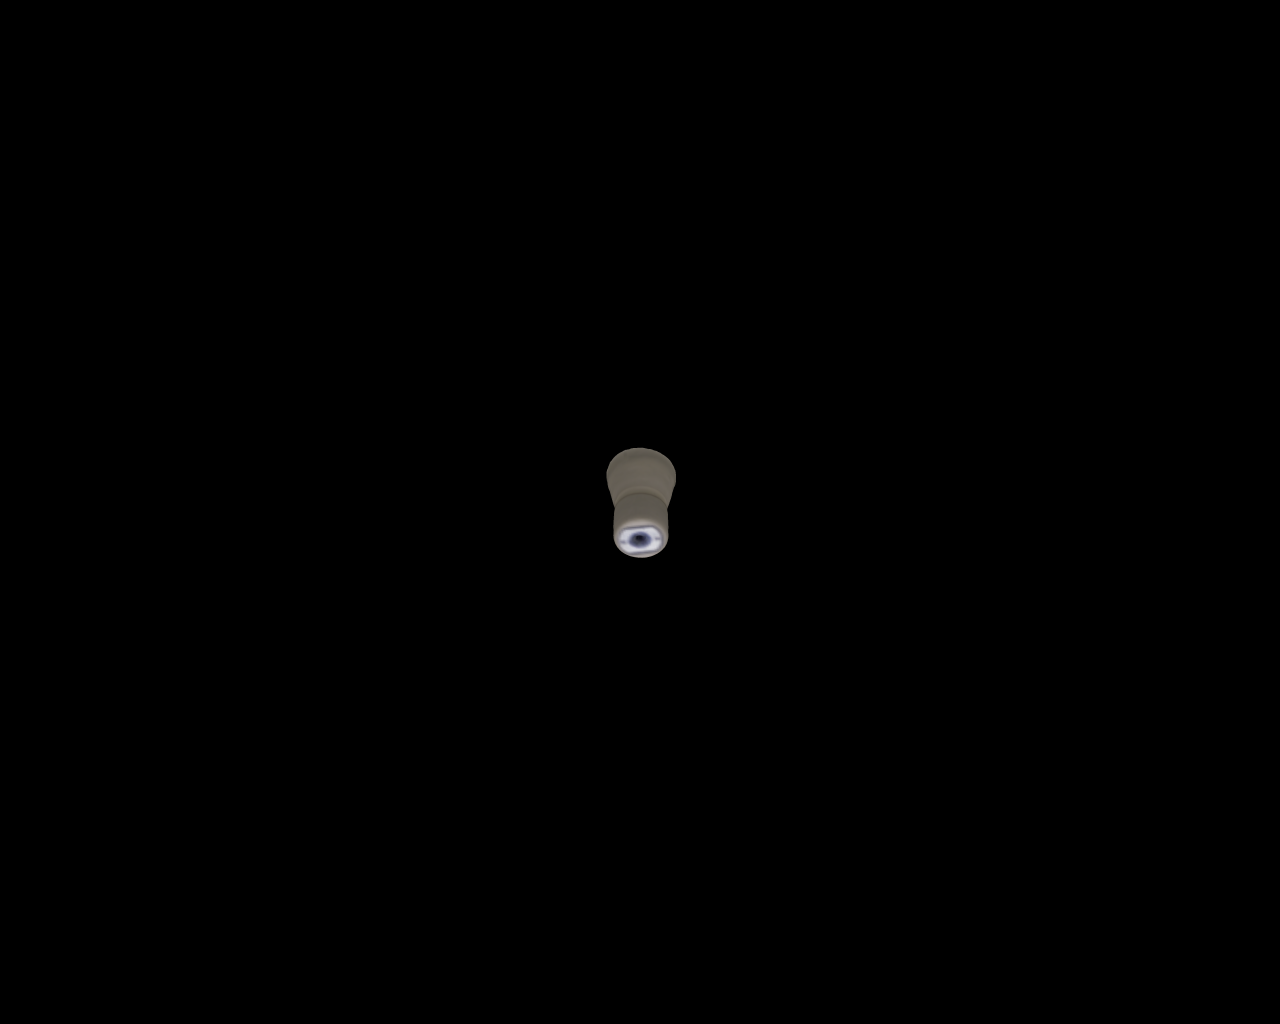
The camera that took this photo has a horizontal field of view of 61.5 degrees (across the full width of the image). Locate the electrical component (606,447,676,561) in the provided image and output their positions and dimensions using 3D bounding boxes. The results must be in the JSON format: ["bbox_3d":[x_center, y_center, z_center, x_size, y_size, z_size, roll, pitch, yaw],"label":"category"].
[{"bbox_3d":[0.001,-0.003,0.650,0.044,0.044,0.065,0,41,0],"label":"electrical component"}]
